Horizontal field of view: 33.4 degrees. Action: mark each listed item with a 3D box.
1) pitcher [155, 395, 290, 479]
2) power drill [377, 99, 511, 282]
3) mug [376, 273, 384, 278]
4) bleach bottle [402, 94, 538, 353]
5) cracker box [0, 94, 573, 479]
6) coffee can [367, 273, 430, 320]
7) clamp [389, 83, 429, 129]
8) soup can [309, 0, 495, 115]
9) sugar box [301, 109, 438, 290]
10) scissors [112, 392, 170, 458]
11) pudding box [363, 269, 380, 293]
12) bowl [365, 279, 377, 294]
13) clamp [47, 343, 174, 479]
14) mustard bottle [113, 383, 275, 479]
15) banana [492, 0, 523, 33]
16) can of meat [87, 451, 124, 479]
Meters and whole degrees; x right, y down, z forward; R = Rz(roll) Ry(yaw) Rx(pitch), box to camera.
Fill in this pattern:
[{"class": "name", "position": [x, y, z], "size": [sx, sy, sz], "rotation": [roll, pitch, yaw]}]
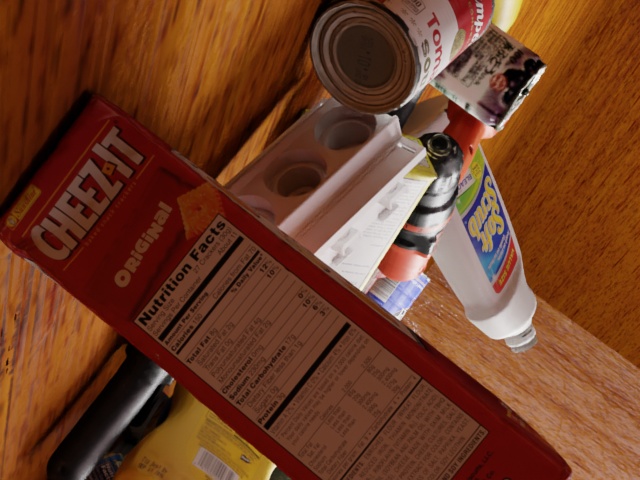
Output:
[{"class": "pitcher", "position": [-0.061, 0.233, 0.865], "size": [0.149, 0.145, 0.243], "rotation": [-33, 143, -31]}, {"class": "power drill", "position": [0.104, -0.075, 0.846], "size": [0.187, 0.057, 0.184], "rotation": [-58, 172, -27]}, {"class": "mug", "position": [0.053, -0.010, 1.051], "size": [0.117, 0.093, 0.082], "rotation": [-25, 163, -30]}, {"class": "bleach bottle", "position": [0.145, -0.007, 1.009], "size": [0.068, 0.251, 0.102], "rotation": [-12, -156, 46]}, {"class": "cracker box", "position": [-0.010, 0.045, 0.440], "size": [0.072, 0.214, 0.164], "rotation": [-52, 172, -1]}, {"class": "coffee can", "position": [0.058, 0.077, 1.356], "size": [0.140, 0.103, 0.103], "rotation": [-54, 172, -2]}, {"class": "clamp", "position": [0.095, -0.163, 0.804], "size": [0.164, 0.036, 0.210], "rotation": [-54, 174, -23]}, {"class": "soup can", "position": [0.047, -0.121, 0.597], "size": [0.102, 0.068, 0.069], "rotation": [-45, 168, -45]}, {"class": "sugar box", "position": [-0.005, 0.001, 0.723], "size": [0.176, 0.093, 0.048], "rotation": [-57, -146, 34]}, {"class": "scissors", "position": [-0.151, 0.177, 0.879], "size": [0.096, 0.016, 0.202], "rotation": [-53, 172, -25]}, {"class": "pudding box", "position": [0.018, 0.015, 0.953], "size": [0.113, 0.039, 0.090], "rotation": [-56, -154, 0]}, {"class": "bowl", "position": [0.031, 0.030, 1.172], "size": [0.162, 0.055, 0.162], "rotation": [-52, 172, -11]}, {"class": "clamp", "position": [-0.104, 0.076, 0.650], "size": [0.172, 0.039, 0.120], "rotation": [-57, -178, 25]}, {"class": "mustard bottle", "position": [-0.062, 0.127, 0.741], "size": [0.058, 0.096, 0.191], "rotation": [-44, -169, 38]}, {"class": "banana", "position": [0.148, -0.211, 0.830], "size": [0.037, 0.069, 0.198], "rotation": [-11, 164, 4]}, {"class": "can of meat", "position": [-0.144, 0.200, 0.734], "size": [0.057, 0.084, 0.102], "rotation": [-24, 161, -21]}]
